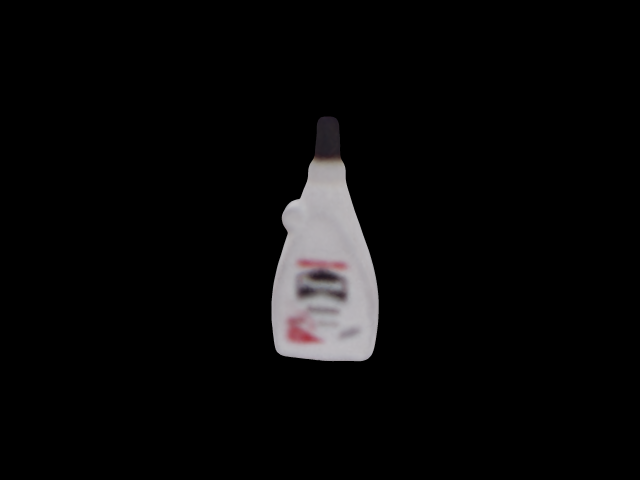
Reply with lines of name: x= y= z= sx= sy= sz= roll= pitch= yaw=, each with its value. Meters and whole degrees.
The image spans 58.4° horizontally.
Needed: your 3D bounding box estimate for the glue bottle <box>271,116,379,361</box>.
glue bottle: x=0.004 y=0.001 z=0.400 sx=0.078 sy=0.173 sz=0.037 roll=1 pitch=20 yaw=4
